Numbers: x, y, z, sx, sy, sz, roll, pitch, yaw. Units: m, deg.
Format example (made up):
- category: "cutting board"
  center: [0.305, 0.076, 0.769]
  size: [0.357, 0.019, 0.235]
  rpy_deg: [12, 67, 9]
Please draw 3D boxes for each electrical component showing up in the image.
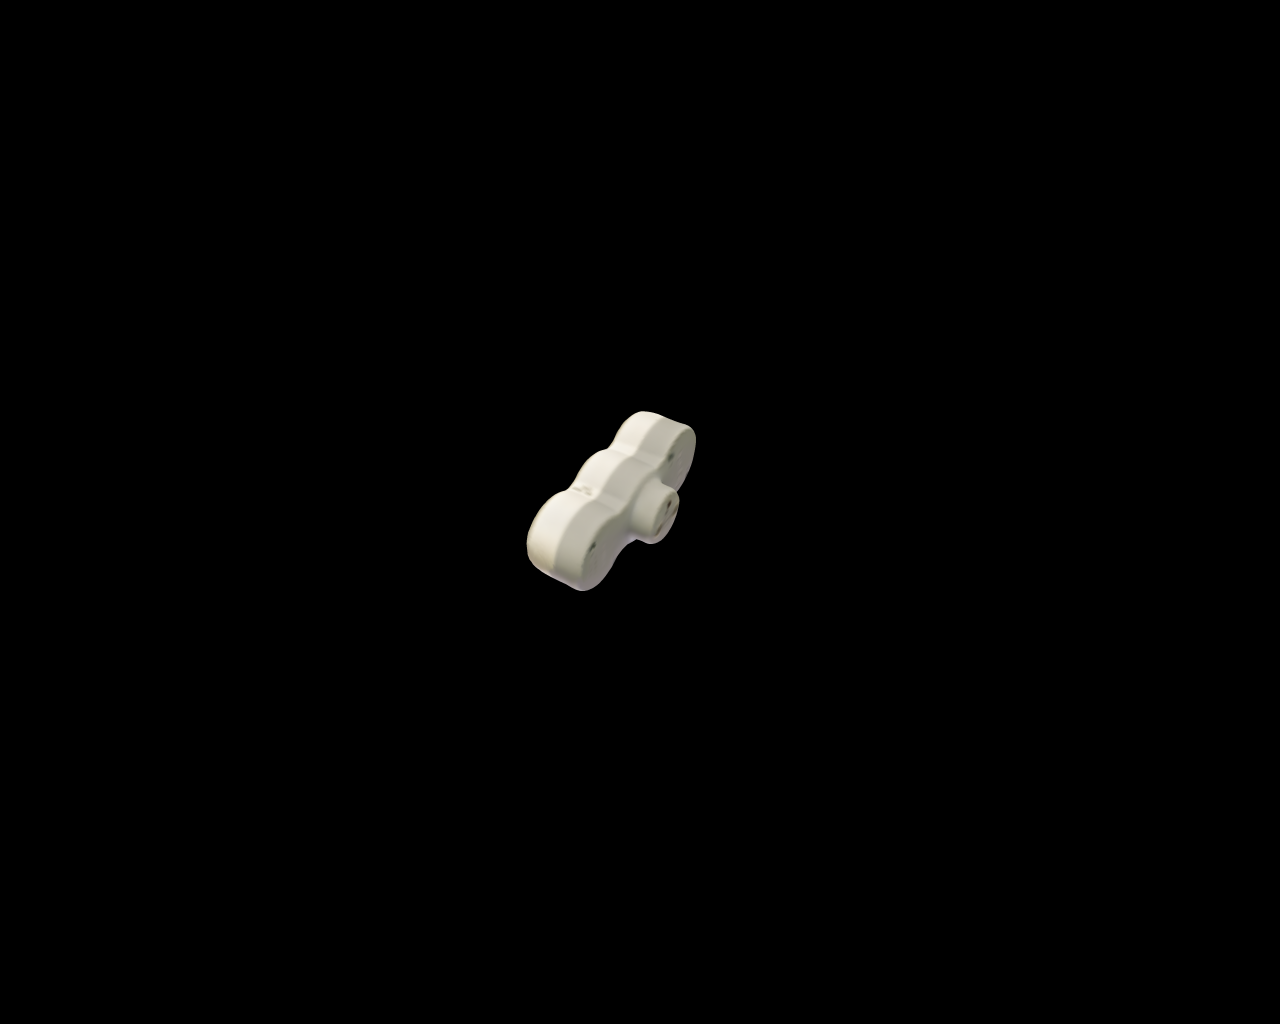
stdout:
- category: "electrical component"
  center: [0.001, -0.003, 0.650]
  size: [0.074, 0.052, 0.138]
  rpy_deg: [24, 50, 22]
